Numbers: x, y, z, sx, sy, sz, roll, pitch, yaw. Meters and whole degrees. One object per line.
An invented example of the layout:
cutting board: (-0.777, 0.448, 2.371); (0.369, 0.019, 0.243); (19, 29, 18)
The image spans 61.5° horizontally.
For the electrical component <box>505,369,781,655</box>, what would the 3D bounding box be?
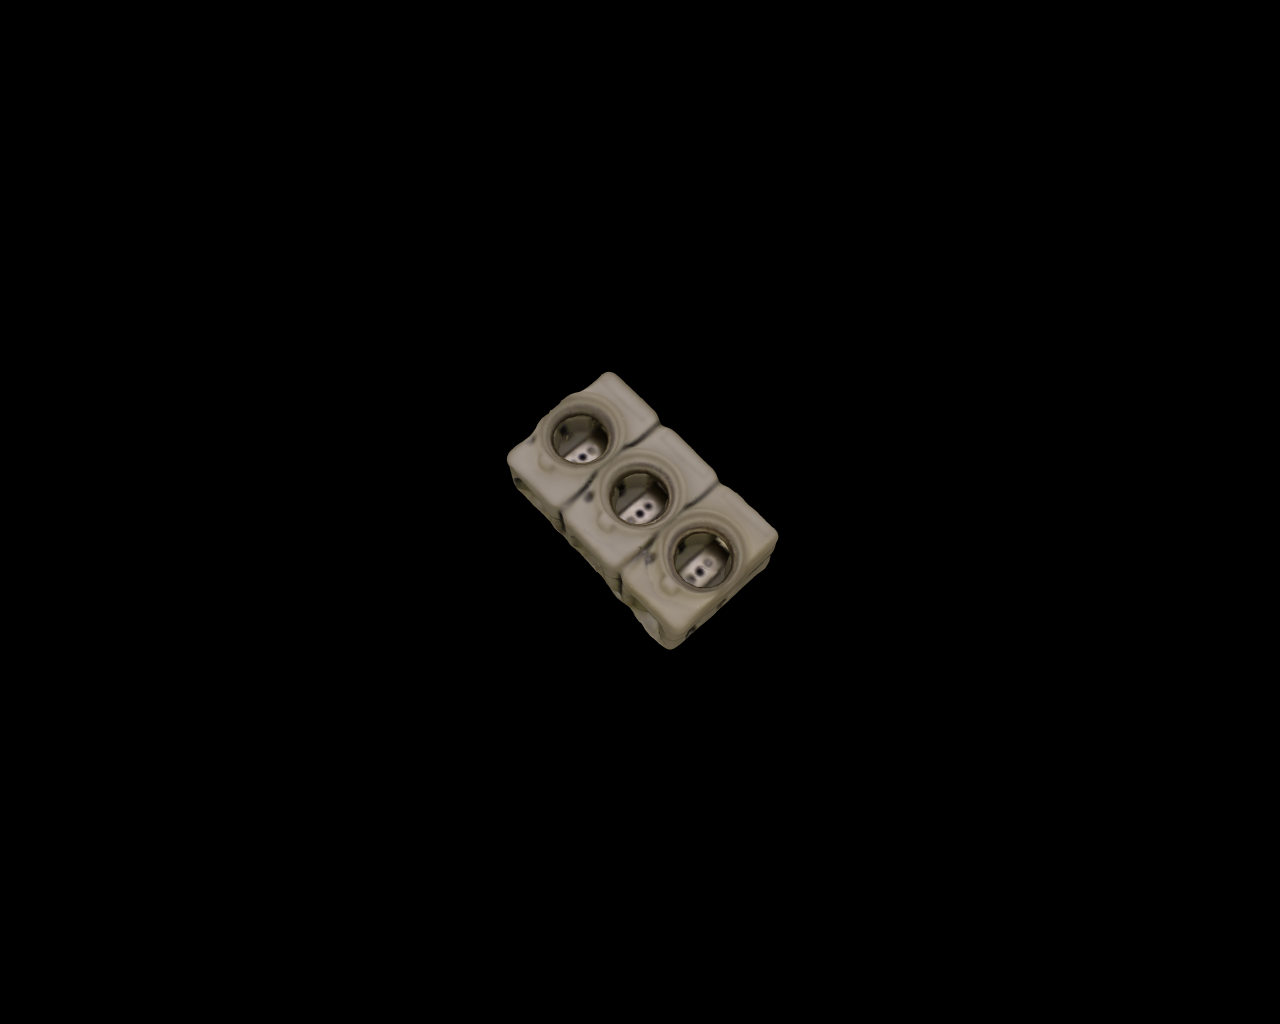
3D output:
electrical component: (0.001, -0.003, 0.650); (0.089, 0.150, 0.061); (-41, -15, -14)
